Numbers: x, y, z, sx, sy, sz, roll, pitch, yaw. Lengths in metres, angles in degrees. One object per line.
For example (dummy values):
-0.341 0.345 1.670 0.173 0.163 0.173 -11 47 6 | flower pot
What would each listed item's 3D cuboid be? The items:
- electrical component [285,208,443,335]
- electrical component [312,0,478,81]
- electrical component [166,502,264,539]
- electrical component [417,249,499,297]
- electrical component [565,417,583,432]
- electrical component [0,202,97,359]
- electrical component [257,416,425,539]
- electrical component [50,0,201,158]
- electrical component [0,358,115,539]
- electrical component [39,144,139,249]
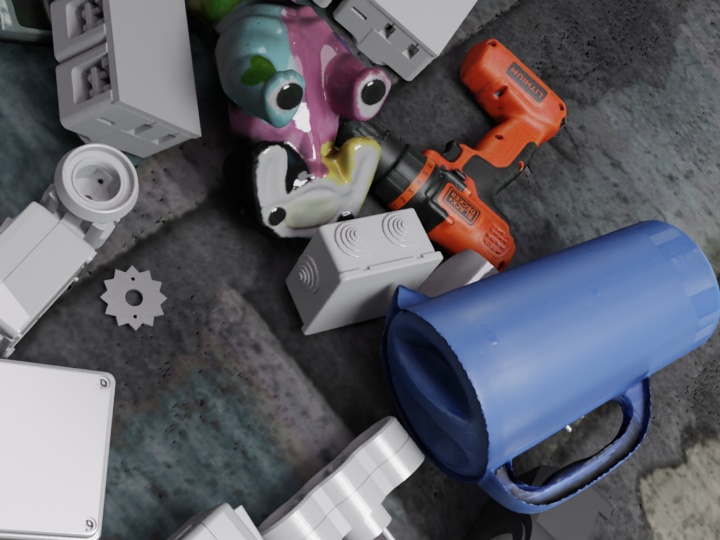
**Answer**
0.000 0.000 0.805 0.100 0.099 0.048 -13 66 -30 | electrical component
0.006 -0.264 0.930 0.186 0.060 0.105 39 59 -10 | electrical component
-0.085 0.206 0.707 0.061 0.062 0.096 -40 92 -33 | electrical component
0.083 0.036 0.863 0.077 0.043 0.079 -47 127 -10 | electrical component
0.154 0.096 0.883 0.077 0.043 0.079 -39 92 -33 | electrical component
-0.231 0.010 0.704 0.061 0.062 0.096 41 58 -9 | electrical component
-0.003 0.173 0.767 0.138 0.052 0.073 -38 91 -32 | electrical component
-0.176 -0.167 0.785 0.089 0.062 0.150 18 58 -58 | electrical component
-0.217 0.115 0.675 0.109 0.056 0.108 11 67 -24 | electrical component
-0.188 -0.053 0.753 0.058 0.057 0.078 35 59 -12 | electrical component
